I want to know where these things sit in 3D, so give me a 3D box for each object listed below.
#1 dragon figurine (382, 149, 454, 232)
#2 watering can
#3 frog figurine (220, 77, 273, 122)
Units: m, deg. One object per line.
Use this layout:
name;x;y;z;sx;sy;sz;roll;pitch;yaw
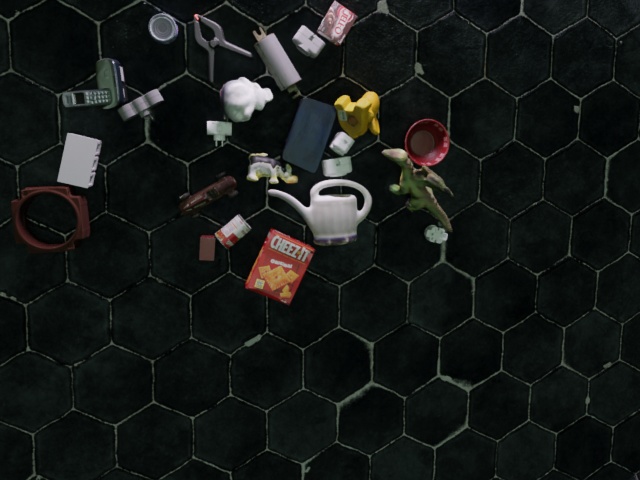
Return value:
dragon figurine;0.353;-0.162;1.703;0.408;0.243;0.122;41;86;-11
watering can;0.005;-0.086;1.714;0.348;0.105;0.222;-5;100;-10
frog figurine;-0.230;-0.441;1.622;0.159;0.121;0.139;-2;79;1
